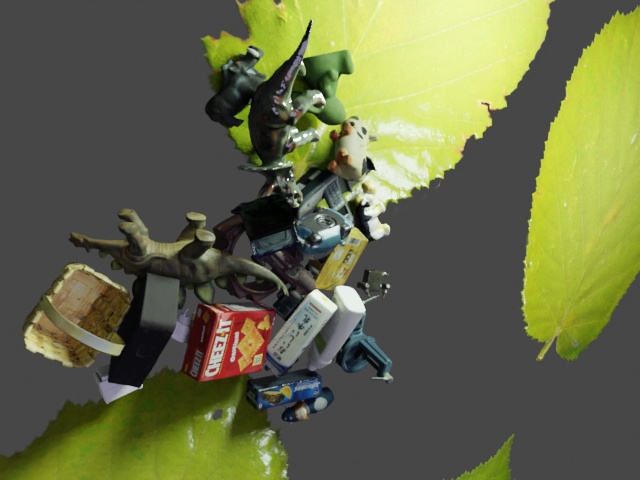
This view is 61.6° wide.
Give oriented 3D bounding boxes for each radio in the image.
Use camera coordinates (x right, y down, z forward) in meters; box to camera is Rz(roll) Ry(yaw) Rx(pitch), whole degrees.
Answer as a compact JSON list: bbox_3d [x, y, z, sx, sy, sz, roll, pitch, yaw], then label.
[{"bbox_3d":[-0.357,0.187,1.084,0.073,0.131,0.229,17,127,-26],"label":"radio"}]

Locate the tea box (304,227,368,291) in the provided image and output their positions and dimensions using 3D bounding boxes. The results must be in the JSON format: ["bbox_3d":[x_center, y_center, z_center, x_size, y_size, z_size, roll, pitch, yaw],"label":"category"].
[{"bbox_3d":[0.038,0.045,1.392,0.098,0.068,0.169,16,114,-38],"label":"tea box"}]

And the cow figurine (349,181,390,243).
[{"bbox_3d":[0.123,-0.072,1.456,0.098,0.068,0.167,-27,115,-20],"label":"cow figurine"}]

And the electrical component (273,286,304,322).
[{"bbox_3d":[-0.078,0.155,1.348,0.075,0.048,0.119,-45,166,-19],"label":"electrical component"}]

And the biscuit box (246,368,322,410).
[{"bbox_3d":[-0.091,0.393,1.426,0.202,0.063,0.059,-3,104,-33],"label":"biscuit box"}]

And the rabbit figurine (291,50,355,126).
[{"bbox_3d":[0.011,-0.350,1.273,0.159,0.121,0.170,-20,110,-23],"label":"rabbit figurine"}]

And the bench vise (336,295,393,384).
[{"bbox_3d":[0.120,0.284,1.447,0.129,0.241,0.223,2,116,-38],"label":"bench vise"}]

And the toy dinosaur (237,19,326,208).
[{"bbox_3d":[-0.095,-0.257,1.161,0.192,0.131,0.404,-37,144,-32],"label":"toy dinosaur"}]

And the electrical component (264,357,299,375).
[{"bbox_3d":[-0.102,0.327,1.427,0.094,0.021,0.063,-33,118,-24],"label":"electrical component"}]

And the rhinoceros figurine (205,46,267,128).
[{"bbox_3d":[-0.180,-0.336,1.183,0.112,0.073,0.190,35,83,-24],"label":"rhinoceros figurine"}]

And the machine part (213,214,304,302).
[{"bbox_3d":[-0.150,0.031,1.282,0.201,0.087,0.200,-32,117,-26],"label":"machine part"}]

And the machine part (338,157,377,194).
[{"bbox_3d":[0.085,-0.176,1.420,0.139,0.039,0.084,-32,112,-22],"label":"machine part"}]

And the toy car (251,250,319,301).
[{"bbox_3d":[-0.078,0.061,1.255,0.089,0.053,0.202,-49,124,-11],"label":"toy car"}]

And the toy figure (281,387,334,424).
[{"bbox_3d":[-0.035,0.459,1.488,0.154,0.057,0.064,-23,75,-27],"label":"toy figure"}]

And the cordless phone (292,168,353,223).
[{"bbox_3d":[0.004,-0.079,1.364,0.146,0.089,0.184,-43,126,-18],"label":"cordless phone"}]

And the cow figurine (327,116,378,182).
[{"bbox_3d":[0.085,-0.231,1.342,0.127,0.085,0.195,34,47,-41],"label":"cow figurine"}]

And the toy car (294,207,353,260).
[{"bbox_3d":[-0.003,-0.004,1.278,0.161,0.109,0.102,-28,140,-40],"label":"toy car"}]

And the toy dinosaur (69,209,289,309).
[{"bbox_3d":[-0.282,0.046,1.138,0.471,0.105,0.198,9,122,-13],"label":"toy dinosaur"}]

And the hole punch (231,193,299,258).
[{"bbox_3d":[-0.111,-0.032,1.179,0.142,0.116,0.092,-19,142,-4],"label":"hole punch"}]

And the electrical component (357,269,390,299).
[{"bbox_3d":[0.156,0.124,1.538,0.102,0.045,0.078,12,96,-36],"label":"electrical component"}]
